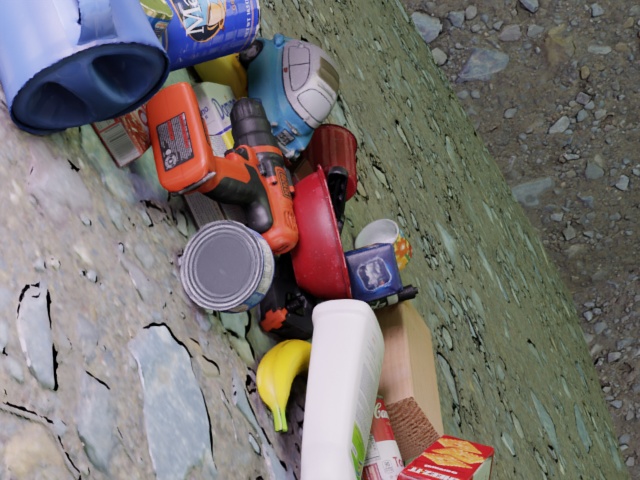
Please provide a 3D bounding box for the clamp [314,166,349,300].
[{"bbox_3d":[0.010,-0.011,1.364,0.210,0.036,0.164,-46,149,-87],"label":"clamp"}]

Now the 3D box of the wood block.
[{"bbox_3d":[0.087,0.166,1.313,0.090,0.090,0.206,54,19,-29],"label":"wood block"}]

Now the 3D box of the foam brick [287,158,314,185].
[{"bbox_3d":[-0.035,-0.062,1.343,0.051,0.053,0.078,61,19,-12],"label":"foam brick"}]

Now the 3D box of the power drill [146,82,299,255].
[{"bbox_3d":[-0.094,-0.088,1.070,0.187,0.057,0.184,26,42,-56],"label":"power drill"}]

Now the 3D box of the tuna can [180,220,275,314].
[{"bbox_3d":[-0.086,0.026,1.006,0.033,0.086,0.086,27,41,-66],"label":"tuna can"}]

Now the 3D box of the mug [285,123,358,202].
[{"bbox_3d":[-0.002,-0.103,1.459,0.117,0.093,0.081,18,45,-24],"label":"mug"}]

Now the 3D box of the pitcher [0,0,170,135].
[{"bbox_3d":[-0.223,-0.223,0.869,0.144,0.149,0.243,7,55,-63],"label":"pitcher"}]

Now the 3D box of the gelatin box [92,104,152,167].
[{"bbox_3d":[-0.190,-0.122,1.005,0.089,0.030,0.073,60,17,-16],"label":"gelatin box"}]

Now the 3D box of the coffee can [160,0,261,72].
[{"bbox_3d":[-0.144,-0.222,1.065,0.140,0.103,0.103,-26,90,-43],"label":"coffee can"}]

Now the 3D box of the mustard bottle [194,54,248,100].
[{"bbox_3d":[-0.100,-0.182,1.311,0.191,0.058,0.096,60,19,-14],"label":"mustard bottle"}]

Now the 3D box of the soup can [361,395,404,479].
[{"bbox_3d":[0.050,0.228,1.156,0.068,0.069,0.102,31,37,-61],"label":"soup can"}]

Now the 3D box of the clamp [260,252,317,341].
[{"bbox_3d":[-0.031,0.064,1.202,0.120,0.039,0.171,51,16,13],"label":"clamp"}]

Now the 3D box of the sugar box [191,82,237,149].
[{"bbox_3d":[-0.096,-0.093,1.214,0.176,0.048,0.093,66,17,2],"label":"sugar box"}]

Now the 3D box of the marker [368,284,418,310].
[{"bbox_3d":[0.064,0.078,1.327,0.020,0.121,0.020,165,-90,-82],"label":"marker"}]

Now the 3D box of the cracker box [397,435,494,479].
[{"bbox_3d":[0.121,0.308,1.128,0.213,0.072,0.164,0,101,-71],"label":"cracker box"}]

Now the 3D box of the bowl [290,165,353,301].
[{"bbox_3d":[-0.008,0.001,1.168,0.162,0.055,0.162,168,-90,-88],"label":"bowl"}]

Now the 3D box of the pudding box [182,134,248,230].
[{"bbox_3d":[-0.113,-0.056,1.125,0.113,0.039,0.090,63,20,3],"label":"pudding box"}]

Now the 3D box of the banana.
[{"bbox_3d":[-0.030,0.138,1.108,0.197,0.037,0.069,-33,113,-72],"label":"banana"}]

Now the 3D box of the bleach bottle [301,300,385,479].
[{"bbox_3d":[0.016,0.186,1.062,0.102,0.068,0.250,67,25,-43],"label":"bleach bottle"}]

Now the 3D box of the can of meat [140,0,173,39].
[{"bbox_3d":[-0.190,-0.200,0.962,0.102,0.084,0.057,46,24,18],"label":"can of meat"}]
